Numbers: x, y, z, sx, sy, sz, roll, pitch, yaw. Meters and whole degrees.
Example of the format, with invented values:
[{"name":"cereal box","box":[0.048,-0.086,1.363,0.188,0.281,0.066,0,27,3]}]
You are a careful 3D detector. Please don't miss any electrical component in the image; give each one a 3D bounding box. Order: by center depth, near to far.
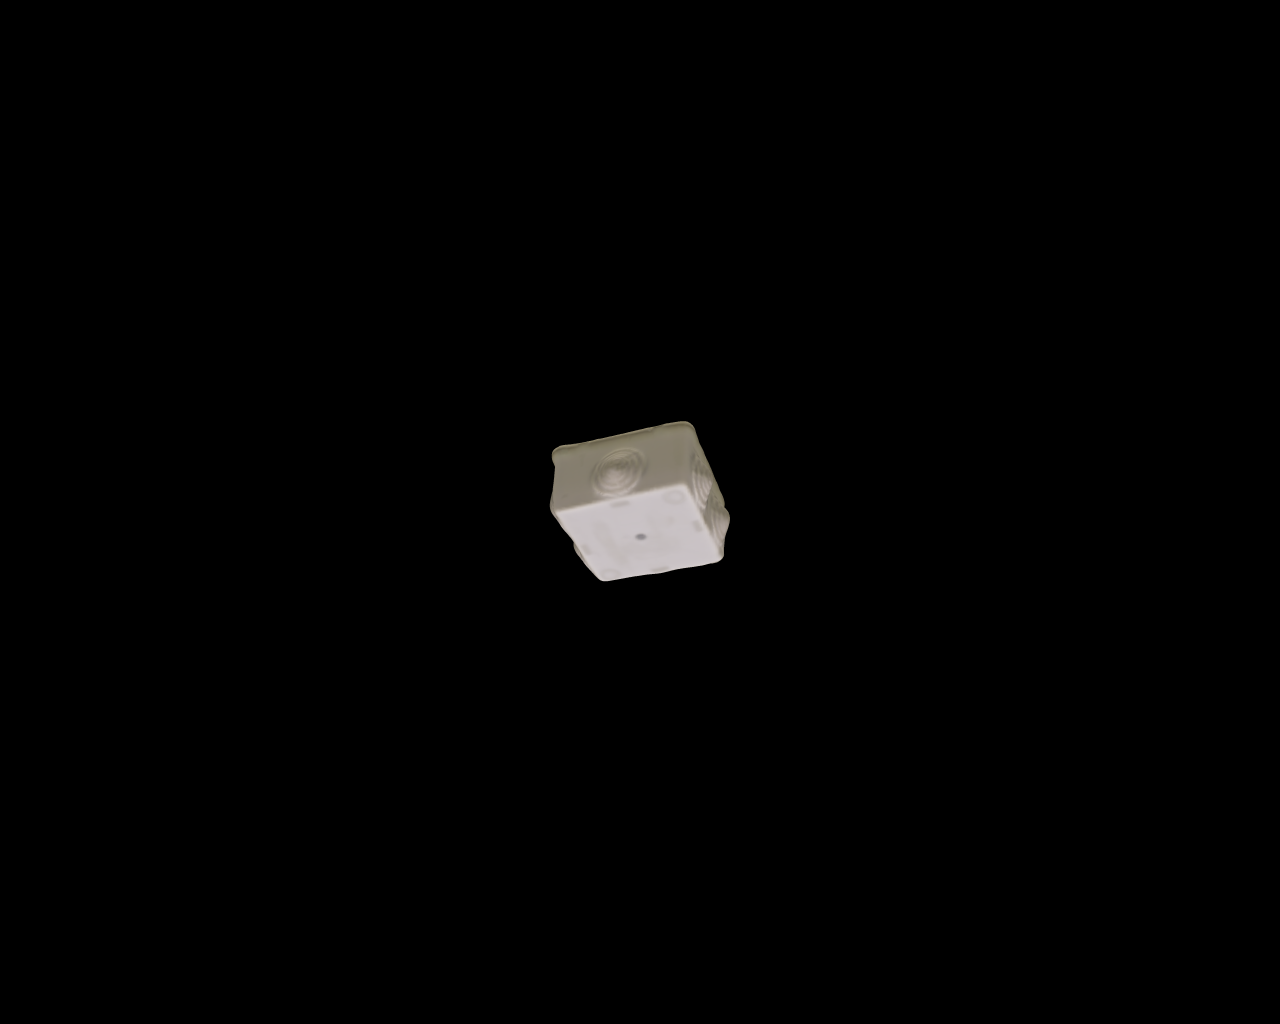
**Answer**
[{"name":"electrical component","box":[0.001,-0.003,0.650,0.100,0.048,0.099,-11,-39,14]}]
